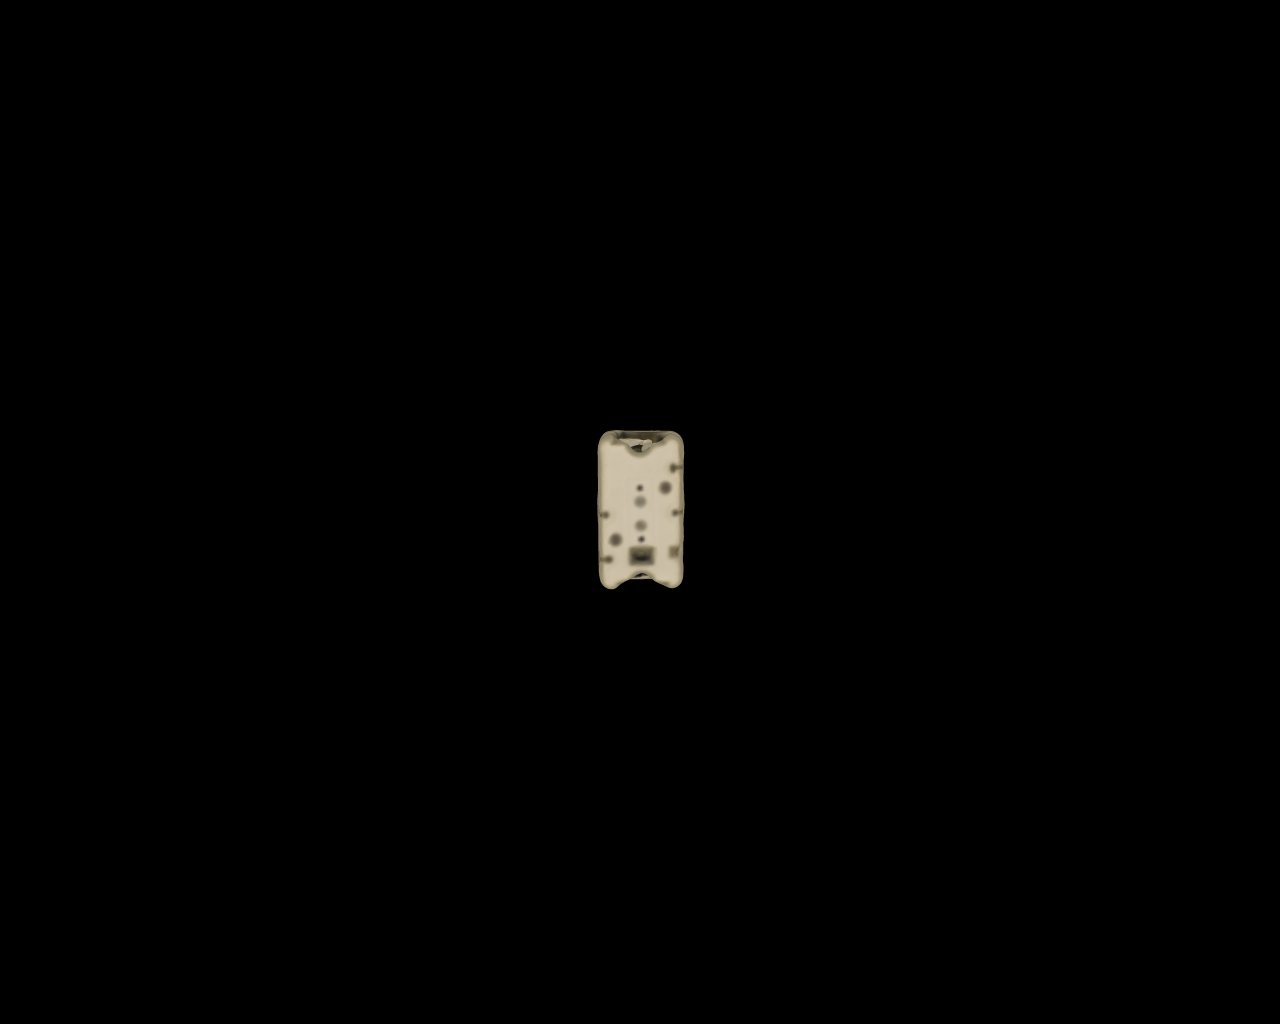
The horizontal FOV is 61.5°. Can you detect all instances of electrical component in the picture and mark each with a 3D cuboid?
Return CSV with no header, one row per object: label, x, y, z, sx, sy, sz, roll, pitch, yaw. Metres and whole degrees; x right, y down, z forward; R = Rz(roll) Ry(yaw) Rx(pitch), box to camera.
electrical component,0.001,-0.003,0.650,0.050,0.089,0.056,0,8,0
